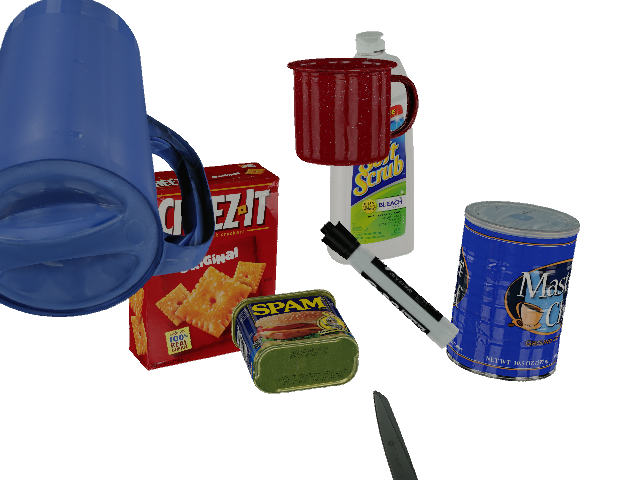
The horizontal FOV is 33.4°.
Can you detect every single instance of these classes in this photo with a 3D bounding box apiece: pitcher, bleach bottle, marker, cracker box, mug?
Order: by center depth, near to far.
[{"bbox_3d":[0.048,0.030,0.758,0.121,0.020,0.020,42,1,1],"label":"marker"},{"bbox_3d":[-0.172,-0.070,0.766,0.145,0.149,0.243,-23,41,10],"label":"pitcher"},{"bbox_3d":[0.030,-0.111,0.912,0.117,0.081,0.093,-7,17,-23],"label":"mug"},{"bbox_3d":[0.052,-0.103,1.178,0.102,0.251,0.068,-9,25,-11],"label":"bleach bottle"},{"bbox_3d":[-0.133,0.028,1.218,0.163,0.214,0.072,-8,23,-28],"label":"cracker box"}]

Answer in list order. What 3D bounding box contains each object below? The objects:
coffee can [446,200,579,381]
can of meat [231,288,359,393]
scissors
[{"bbox_3d":[0.174,0.044,0.976,0.103,0.140,0.103,5,16,-2],"label":"coffee can"},{"bbox_3d":[-0.023,0.092,0.972,0.102,0.057,0.084,-6,28,-15],"label":"can of meat"},{"bbox_3d":[0.071,0.154,0.596,0.096,0.016,0.201,7,31,3],"label":"scissors"}]
